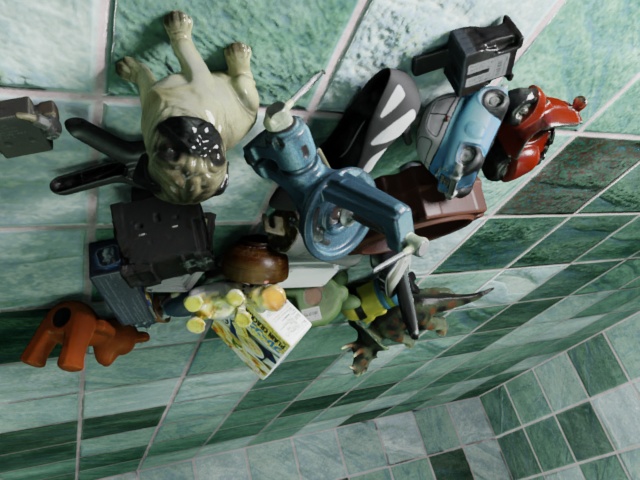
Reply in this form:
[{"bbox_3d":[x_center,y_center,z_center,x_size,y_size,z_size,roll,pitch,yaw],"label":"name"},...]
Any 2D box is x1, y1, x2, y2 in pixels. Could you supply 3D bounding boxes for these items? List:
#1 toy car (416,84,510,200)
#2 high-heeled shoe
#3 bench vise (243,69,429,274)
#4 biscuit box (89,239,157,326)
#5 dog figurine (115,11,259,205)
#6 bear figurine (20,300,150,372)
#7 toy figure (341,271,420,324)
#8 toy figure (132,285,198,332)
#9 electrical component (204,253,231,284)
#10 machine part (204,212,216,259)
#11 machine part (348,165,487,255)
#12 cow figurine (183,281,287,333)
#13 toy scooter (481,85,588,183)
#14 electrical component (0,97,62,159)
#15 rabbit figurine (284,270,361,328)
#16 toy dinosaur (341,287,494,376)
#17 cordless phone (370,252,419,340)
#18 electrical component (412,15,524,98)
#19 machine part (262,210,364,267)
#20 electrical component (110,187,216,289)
[{"bbox_3d":[0.181,-0.139,0.719,0.103,0.161,0.109,26,162,15],"label":"toy car"},{"bbox_3d":[0.019,-0.121,0.698,0.249,0.086,0.145,-28,148,9],"label":"high-heeled shoe"},{"bbox_3d":[0.022,-0.054,0.619,0.129,0.241,0.223,-35,134,-27],"label":"bench vise"},{"bbox_3d":[-0.318,0.072,0.875,0.063,0.059,0.202,-10,152,-11],"label":"biscuit box"},{"bbox_3d":[-0.110,-0.101,0.537,0.172,0.190,0.121,11,141,-45],"label":"dog figurine"},{"bbox_3d":[-0.411,0.188,0.970,0.120,0.132,0.195,3,153,18],"label":"bear figurine"},{"bbox_3d":[0.128,0.121,1.200,0.180,0.082,0.089,-24,140,22],"label":"toy figure"},{"bbox_3d":[-0.279,0.126,0.998,0.155,0.064,0.058,-17,-170,9],"label":"toy figure"},{"bbox_3d":[-0.170,0.051,0.961,0.063,0.021,0.094,2,146,-32],"label":"electrical component"},{"bbox_3d":[-0.220,-0.011,0.775,0.139,0.084,0.039,3,175,-18],"label":"machine part"},{"bbox_3d":[0.137,-0.042,0.833,0.201,0.087,0.201,-8,169,-36],"label":"machine part"},{"bbox_3d":[-0.139,0.099,0.901,0.167,0.098,0.068,-8,107,-1],"label":"cow figurine"},{"bbox_3d":[0.320,-0.161,0.802,0.135,0.075,0.183,-15,148,-8],"label":"toy scooter"},{"bbox_3d":[-0.319,-0.112,0.554,0.102,0.045,0.078,-10,150,-14],"label":"electrical component"},{"bbox_3d":[-0.005,0.119,1.120,0.159,0.121,0.170,-22,171,-6],"label":"rabbit figurine"},{"bbox_3d":[0.222,0.190,1.351,0.405,0.131,0.192,-38,147,24],"label":"toy dinosaur"},{"bbox_3d":[0.161,0.098,1.063,0.089,0.184,0.146,-13,153,1],"label":"cordless phone"},{"bbox_3d":[0.175,-0.215,0.646,0.119,0.048,0.074,-17,152,-5],"label":"electrical component"},{"bbox_3d":[-0.002,-0.003,0.898,0.079,0.079,0.243,-36,148,31],"label":"machine part"},{"bbox_3d":[-0.206,-0.014,0.700,0.115,0.134,0.058,-15,152,-11],"label":"electrical component"}]
